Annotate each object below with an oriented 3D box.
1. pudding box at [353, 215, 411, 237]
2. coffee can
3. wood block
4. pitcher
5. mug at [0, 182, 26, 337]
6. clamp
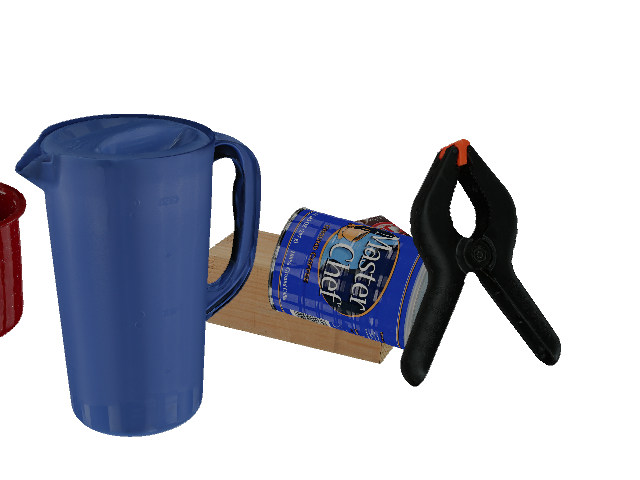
[{"bbox_3d":[0.062,0.005,1.510,0.113,0.039,0.090,-15,27,-22],"label":"pudding box"},{"bbox_3d":[0.036,0.036,0.984,0.140,0.103,0.102,16,5,19],"label":"coffee can"},{"bbox_3d":[-0.015,0.058,1.179,0.206,0.091,0.090,12,23,18],"label":"wood block"},{"bbox_3d":[-0.139,0.026,0.848,0.149,0.243,0.144,9,22,18],"label":"pitcher"},{"bbox_3d":[-0.239,0.018,0.660,0.117,0.081,0.093,-17,32,-37],"label":"mug"},{"bbox_3d":[0.095,0.019,0.743,0.120,0.171,0.039,-15,-4,-25],"label":"clamp"}]
